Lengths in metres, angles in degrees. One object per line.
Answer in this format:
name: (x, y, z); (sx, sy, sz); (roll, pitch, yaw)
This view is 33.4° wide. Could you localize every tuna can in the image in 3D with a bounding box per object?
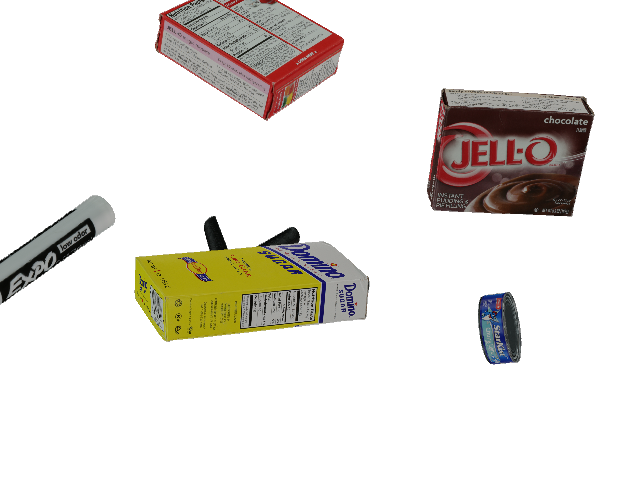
tuna can: (0.216, 0.106, 1.287); (0.034, 0.086, 0.086); (-8, -3, 21)

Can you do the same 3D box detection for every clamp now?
clamp: (-0.092, 0.030, 1.256); (0.120, 0.039, 0.171); (-2, 41, 10)

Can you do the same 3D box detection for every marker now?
marker: (-0.150, 0.015, 0.531); (0.020, 0.020, 0.120); (0, 31, 42)

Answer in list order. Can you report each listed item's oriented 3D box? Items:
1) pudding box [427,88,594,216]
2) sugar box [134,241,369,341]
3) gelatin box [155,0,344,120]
pudding box: (0.143, -0.067, 0.815); (0.113, 0.090, 0.039); (1, 35, -3)
sugar box: (-0.058, 0.039, 0.889); (0.176, 0.048, 0.093); (-8, 23, -23)
gelatin box: (-0.043, -0.117, 0.644); (0.089, 0.030, 0.073); (33, 45, 18)
